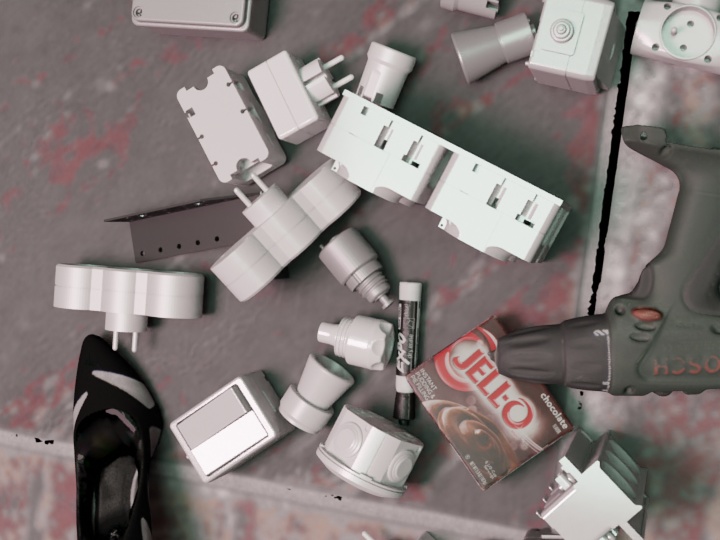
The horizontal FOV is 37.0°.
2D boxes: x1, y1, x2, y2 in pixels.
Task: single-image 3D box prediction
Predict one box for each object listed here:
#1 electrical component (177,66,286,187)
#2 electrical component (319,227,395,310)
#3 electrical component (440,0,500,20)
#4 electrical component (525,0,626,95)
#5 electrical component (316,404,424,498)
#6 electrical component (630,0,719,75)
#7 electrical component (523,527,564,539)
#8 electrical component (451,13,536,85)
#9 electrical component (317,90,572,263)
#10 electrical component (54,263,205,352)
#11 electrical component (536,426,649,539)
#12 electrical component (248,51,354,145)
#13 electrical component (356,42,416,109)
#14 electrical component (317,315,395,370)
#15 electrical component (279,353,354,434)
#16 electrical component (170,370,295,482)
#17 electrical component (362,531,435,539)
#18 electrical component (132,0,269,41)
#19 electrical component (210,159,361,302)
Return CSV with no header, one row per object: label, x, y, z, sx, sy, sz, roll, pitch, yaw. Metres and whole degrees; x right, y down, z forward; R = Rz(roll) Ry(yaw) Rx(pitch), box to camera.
electrical component,-0.108,-0.122,0.925,0.050,0.056,0.089,-29,83,13
electrical component,0.000,0.000,0.906,0.040,0.040,0.078,-42,81,11
electrical component,0.094,-0.228,0.881,0.046,0.040,0.040,19,95,7
electrical component,0.168,-0.175,0.832,0.061,0.096,0.061,16,95,14
electrical component,0.009,0.149,0.885,0.080,0.080,0.051,27,92,13
electrical component,0.259,-0.198,0.835,0.077,0.044,0.079,17,95,14
electrical component,0.161,0.246,0.855,0.062,0.061,0.096,-2,89,15
electrical component,0.112,-0.183,0.876,0.065,0.044,0.044,-19,86,9
electrical component,0.068,-0.068,0.854,0.186,0.105,0.060,29,97,13
electrical component,-0.206,0.036,0.954,0.138,0.052,0.073,4,91,14
electrical component,0.178,0.169,0.819,0.063,0.121,0.078,-46,80,13
electrical component,-0.043,-0.154,0.913,0.077,0.047,0.065,-27,84,13
electrical component,0.021,-0.162,0.901,0.040,0.040,0.046,24,102,13
electrical component,-0.004,0.059,0.906,0.062,0.043,0.043,12,93,16
electrical component,-0.038,0.105,0.914,0.045,0.045,0.055,35,99,12
electrical component,-0.116,0.138,0.926,0.096,0.061,0.061,-35,82,12
electrical component,0.024,0.252,0.898,0.076,0.047,0.083,42,100,11
electrical component,-0.135,-0.259,0.931,0.109,0.056,0.108,7,92,15
electrical component,-0.072,-0.046,0.892,0.138,0.052,0.073,-44,100,-11
